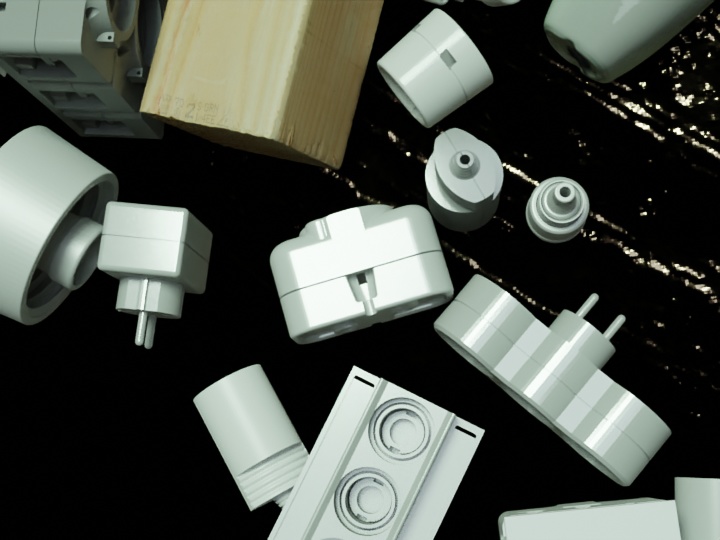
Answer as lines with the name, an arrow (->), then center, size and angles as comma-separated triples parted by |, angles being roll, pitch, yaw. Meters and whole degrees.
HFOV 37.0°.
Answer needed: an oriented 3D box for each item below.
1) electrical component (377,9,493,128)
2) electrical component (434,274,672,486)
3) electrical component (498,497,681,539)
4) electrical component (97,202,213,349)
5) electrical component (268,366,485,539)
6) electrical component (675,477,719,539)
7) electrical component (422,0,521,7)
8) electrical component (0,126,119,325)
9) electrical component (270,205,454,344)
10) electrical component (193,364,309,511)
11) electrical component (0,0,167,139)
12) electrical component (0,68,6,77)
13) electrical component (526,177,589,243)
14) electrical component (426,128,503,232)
electrical component -> 0.043, -0.117, 0.635 | 0.047, 0.055, 0.055 | -39, 79, 1
electrical component -> 0.117, 0.048, 0.600 | 0.138, 0.052, 0.073 | 40, 85, 10
electrical component -> 0.127, 0.200, 0.567 | 0.089, 0.061, 0.150 | -6, 79, 3
electrical component -> -0.119, 0.007, 0.619 | 0.047, 0.065, 0.076 | 6, 81, 6
electrical component -> 0.006, 0.126, 0.589 | 0.079, 0.063, 0.121 | 26, 83, 9
electrical component -> 0.193, 0.153, 0.580 | 0.043, 0.043, 0.081 | 1, 80, 5
electrical component -> 0.072, -0.184, 0.639 | 0.055, 0.048, 0.066 | 28, 91, 38
electrical component -> -0.179, -0.020, 0.610 | 0.060, 0.108, 0.108 | 29, 83, 3
electrical component -> 0.000, 0.000, 0.617 | 0.095, 0.053, 0.059 | -16, 79, 1
electrical component -> -0.057, 0.099, 0.609 | 0.043, 0.043, 0.081 | -30, 79, -1
electrical component -> -0.148, -0.138, 0.604 | 0.062, 0.150, 0.089 | 3, 80, 6
electrical component -> -0.219, -0.163, 0.670 | 0.081, 0.042, 0.063 | -21, 77, 0
electrical component -> 0.113, -0.037, 0.611 | 0.035, 0.061, 0.035 | -1, 80, 5
electrical component -> 0.059, -0.051, 0.608 | 0.043, 0.081, 0.043 | -1, 80, 5
